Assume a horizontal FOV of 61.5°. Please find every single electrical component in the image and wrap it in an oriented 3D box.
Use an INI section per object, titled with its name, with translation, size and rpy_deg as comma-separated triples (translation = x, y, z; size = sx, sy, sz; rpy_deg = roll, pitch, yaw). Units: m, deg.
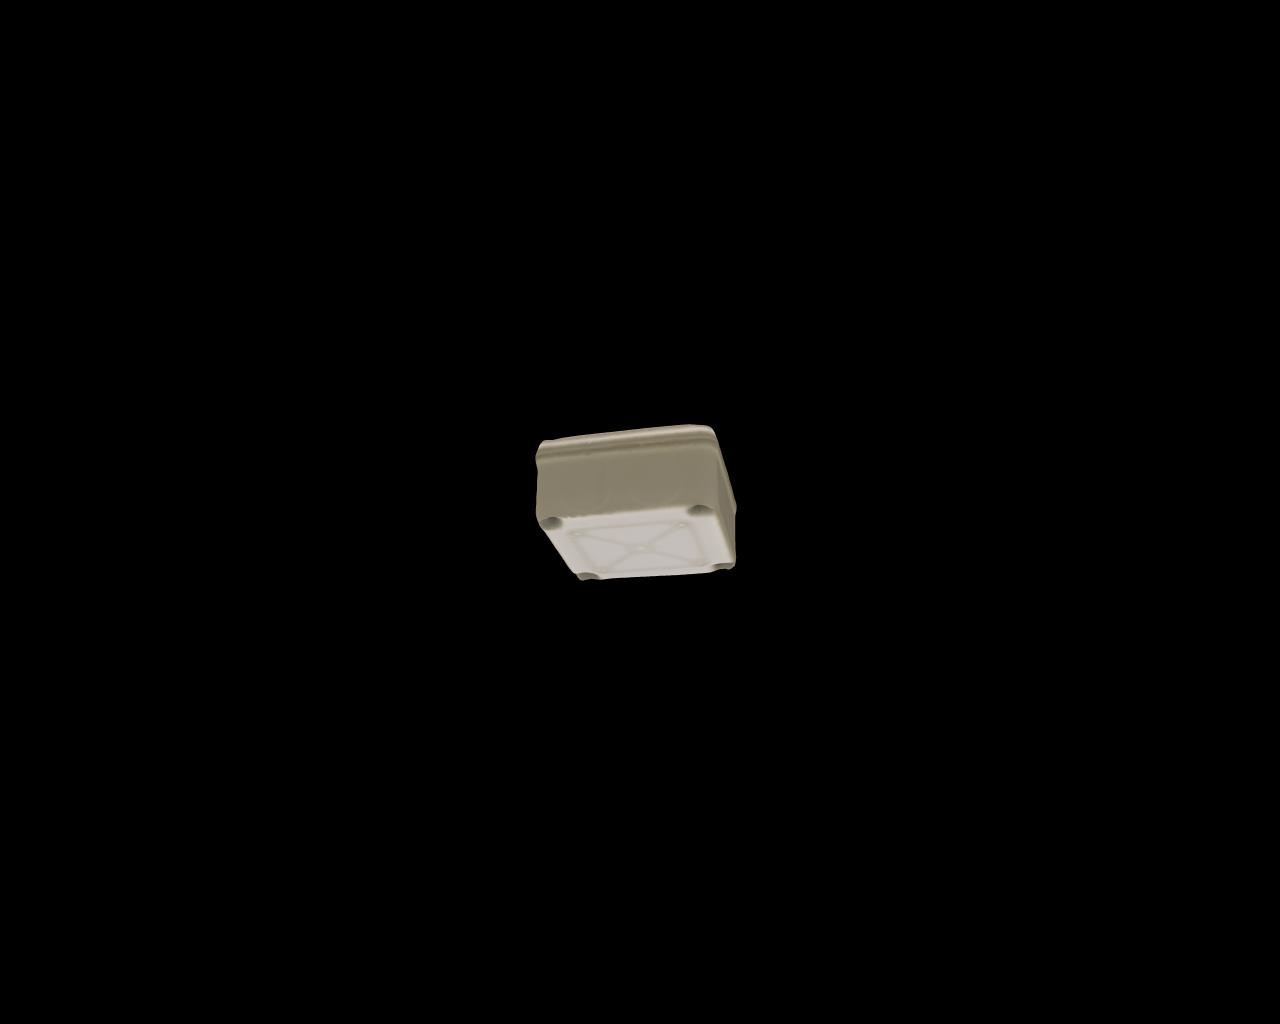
[electrical component]
translation = 0.001, -0.003, 0.650
size = 0.109, 0.056, 0.108
rpy_deg = -5, -24, 10
